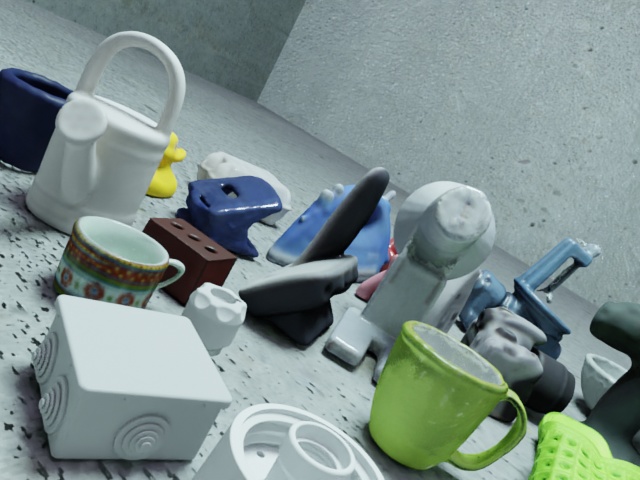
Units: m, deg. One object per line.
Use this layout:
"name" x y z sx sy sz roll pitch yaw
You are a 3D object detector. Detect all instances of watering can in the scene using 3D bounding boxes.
"watering can" -0.195 -0.101 0.544 0.101 0.194 0.172 22 14 -26

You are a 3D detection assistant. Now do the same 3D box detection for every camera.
"camera" 0.244 0.154 0.694 0.137 0.101 0.143 29 13 2

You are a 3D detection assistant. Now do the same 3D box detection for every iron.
"iron" 0.031 -0.025 0.849 0.118 0.141 0.259 35 14 27

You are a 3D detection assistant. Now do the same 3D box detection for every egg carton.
"egg carton" -0.121 -0.083 0.912 0.151 0.069 0.107 20 16 -35

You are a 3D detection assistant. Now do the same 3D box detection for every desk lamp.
"desk lamp" 0.116 0.034 0.635 0.118 0.213 0.203 30 13 6

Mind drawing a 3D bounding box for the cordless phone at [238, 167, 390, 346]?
"cordless phone" 0.005 0.002 0.590 0.094 0.185 0.148 30 13 7

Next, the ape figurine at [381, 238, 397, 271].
"ape figurine" 0.141 0.021 1.012 0.078 0.092 0.076 22 14 -27

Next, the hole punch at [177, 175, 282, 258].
"hole punch" -0.114 -0.041 0.718 0.101 0.091 0.108 19 16 -37

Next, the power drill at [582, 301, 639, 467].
"power drill" 0.413 0.187 0.683 0.229 0.208 0.076 36 15 28

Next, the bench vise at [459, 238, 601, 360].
"bench vise" 0.337 0.079 0.913 0.208 0.219 0.121 23 14 -24

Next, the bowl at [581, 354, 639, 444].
"bowl" 0.447 0.244 0.836 0.167 0.074 0.167 27 13 -6

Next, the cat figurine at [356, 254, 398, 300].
"cat figurine" 0.127 0.048 0.821 0.067 0.117 0.128 38 16 36

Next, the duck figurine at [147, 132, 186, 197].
"duck figurine" -0.226 -0.111 0.762 0.105 0.086 0.077 13 20 -50

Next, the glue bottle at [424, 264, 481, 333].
"glue bottle" 0.193 0.057 0.800 0.037 0.173 0.078 37 15 34

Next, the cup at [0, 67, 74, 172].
"cup" -0.311 -0.128 0.629 0.092 0.095 0.117 24 14 -20
